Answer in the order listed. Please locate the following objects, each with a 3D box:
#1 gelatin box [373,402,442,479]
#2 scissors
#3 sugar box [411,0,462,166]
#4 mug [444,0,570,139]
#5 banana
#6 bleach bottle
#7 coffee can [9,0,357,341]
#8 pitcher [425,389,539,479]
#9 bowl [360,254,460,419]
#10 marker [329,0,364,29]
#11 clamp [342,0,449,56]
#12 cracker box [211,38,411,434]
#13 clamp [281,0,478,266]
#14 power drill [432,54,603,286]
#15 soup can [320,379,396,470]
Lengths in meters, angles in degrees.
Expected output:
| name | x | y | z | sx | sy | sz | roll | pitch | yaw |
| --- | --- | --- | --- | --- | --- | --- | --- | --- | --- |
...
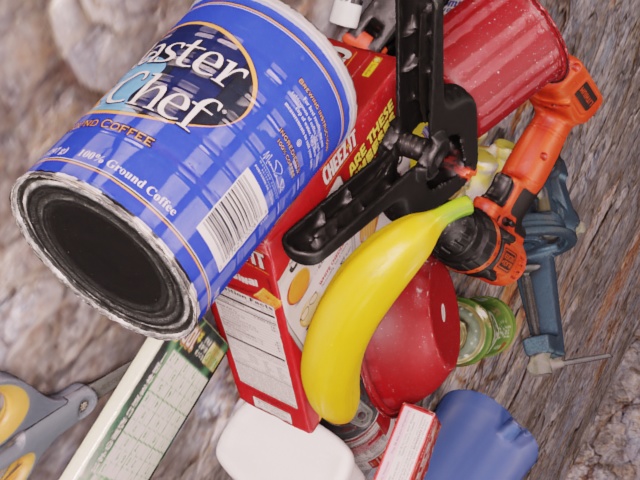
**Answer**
| name | x | y | z | sx | sy | sz | roll | pitch | yaw |
| --- | --- | --- | --- | --- | --- | --- | --- | --- | --- |
| gelatin box | 0.067 | 0.177 | 0.840 | 0.073 | 0.030 | 0.089 | 57 | 53 | -71 |
| scissors | -0.134 | 0.076 | 0.557 | 0.201 | 0.016 | 0.096 | -45 | 148 | -43 |
| sugar box | 0.088 | -0.115 | 0.836 | 0.176 | 0.048 | 0.093 | -58 | 155 | -20 |
| mug | 0.112 | -0.119 | 0.749 | 0.081 | 0.093 | 0.117 | -39 | 161 | -8 |
| banana | 0.025 | 0.052 | 0.633 | 0.069 | 0.037 | 0.198 | 4 | 134 | -26 |
| bleach bottle | 0.003 | 0.199 | 0.855 | 0.068 | 0.103 | 0.250 | -54 | 154 | -11 |
| coffee can | -0.061 | -0.038 | 0.505 | 0.140 | 0.103 | 0.103 | -53 | 153 | -31 |
| pitcher | 0.134 | 0.302 | 1.226 | 0.242 | 0.145 | 0.149 | -47 | 137 | -33 |
| bowl | 0.077 | 0.064 | 0.875 | 0.162 | 0.055 | 0.162 | -8 | 90 | -69 |
| marker | 0.030 | -0.195 | 0.671 | 0.020 | 0.020 | 0.121 | -16 | 124 | -62 |
| clamp | 0.076 | -0.177 | 0.749 | 0.171 | 0.039 | 0.120 | -46 | 164 | -17 |
| cracker box | -0.005 | 0.001 | 0.705 | 0.164 | 0.072 | 0.214 | -55 | 153 | -30 |
| clamp | 0.059 | -0.065 | 0.644 | 0.209 | 0.036 | 0.165 | -5 | 121 | -64 |
| power drill | 0.150 | -0.058 | 0.849 | 0.187 | 0.057 | 0.184 | -63 | 154 | 2 |
| soup can | 0.028 | 0.153 | 0.915 | 0.068 | 0.069 | 0.102 | -61 | 155 | -17 |
